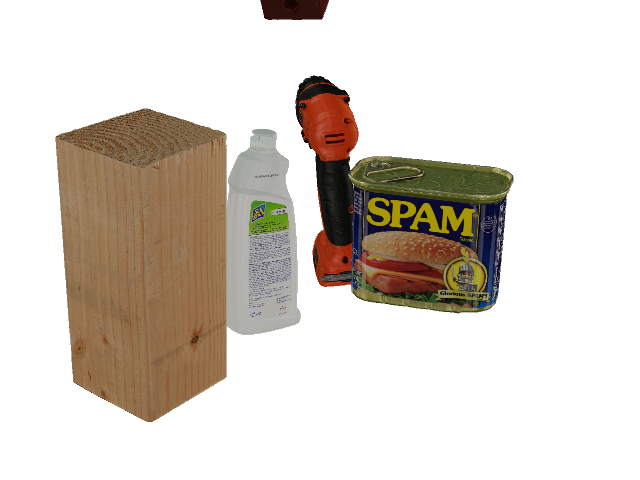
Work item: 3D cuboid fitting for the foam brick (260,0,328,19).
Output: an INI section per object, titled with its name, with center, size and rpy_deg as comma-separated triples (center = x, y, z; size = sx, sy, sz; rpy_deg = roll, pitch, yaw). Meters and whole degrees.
[foam brick]
center = -0.024, -0.228, 0.883
size = 0.053, 0.051, 0.078
rpy_deg = 2, -38, 14

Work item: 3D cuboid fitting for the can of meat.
[can of meat]
center = 0.069, -0.004, 0.691
size = 0.102, 0.084, 0.057
rpy_deg = 7, 24, 15

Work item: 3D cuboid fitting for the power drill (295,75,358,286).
[power drill]
center = 0.009, -0.062, 1.059
size = 0.057, 0.188, 0.184
rpy_deg = -9, 22, -1

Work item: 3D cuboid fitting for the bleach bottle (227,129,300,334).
[bleach bottle]
center = -0.069, -0.013, 1.313
size = 0.102, 0.251, 0.068
rpy_deg = -11, 25, -35

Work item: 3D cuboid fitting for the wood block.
[wood block]
center = -0.131, 0.017, 0.803
size = 0.090, 0.206, 0.090
rpy_deg = 20, 31, 33
